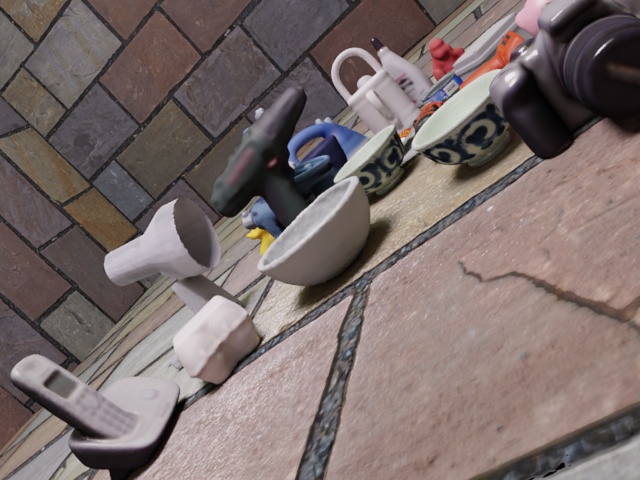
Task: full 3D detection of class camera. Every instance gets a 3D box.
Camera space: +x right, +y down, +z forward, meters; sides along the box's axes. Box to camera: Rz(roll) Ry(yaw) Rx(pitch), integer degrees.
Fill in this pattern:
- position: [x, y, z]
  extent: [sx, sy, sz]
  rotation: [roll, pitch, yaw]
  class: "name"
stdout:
- position: [0.210, -0.141, 0.462]
  extent: [0.143, 0.101, 0.137]
  rotation: [-38, 13, 24]
  class: "camera"

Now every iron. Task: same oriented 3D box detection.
- position: [-0.002, -0.194, 1.274]
  extent: [0.259, 0.141, 0.118]
  rotation: [-49, 13, -27]
  class: "iron"

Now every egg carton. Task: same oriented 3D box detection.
- position: [-0.138, 0.129, 0.751]
  extent: [0.107, 0.069, 0.150]
  rotation: [-46, 12, -13]
  class: "egg carton"

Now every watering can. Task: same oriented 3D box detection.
- position: [0.101, -0.291, 1.139]
  extent: [0.101, 0.194, 0.172]
  rotation: [-45, 12, -6]
  class: "watering can"

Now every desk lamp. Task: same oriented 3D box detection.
- position: [-0.223, 0.065, 0.912]
  extent: [0.203, 0.214, 0.118]
  rotation: [-39, 12, 20]
  class: "desk lamp"

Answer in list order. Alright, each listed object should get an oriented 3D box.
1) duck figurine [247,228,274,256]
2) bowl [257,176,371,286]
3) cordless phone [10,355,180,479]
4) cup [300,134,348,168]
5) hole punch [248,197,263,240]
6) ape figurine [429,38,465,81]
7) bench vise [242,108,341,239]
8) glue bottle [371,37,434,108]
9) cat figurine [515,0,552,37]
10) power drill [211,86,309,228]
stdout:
- position: [-0.095, -0.024, 1.116]
  extent: [0.104, 0.086, 0.077]
  rotation: [-45, 12, -8]
  class: "duck figurine"
- position: [0.006, 0.003, 0.704]
  extent: [0.167, 0.075, 0.167]
  rotation: [-41, 12, 11]
  class: "bowl"
- position: [-0.270, 0.187, 0.700]
  extent: [0.094, 0.185, 0.147]
  rotation: [-41, 12, 11]
  class: "cordless phone"
- position: [0.018, -0.142, 1.135]
  extent: [0.091, 0.095, 0.118]
  rotation: [-36, 13, 30]
  class: "cup"
- position: [-0.095, -0.051, 1.200]
  extent: [0.108, 0.091, 0.101]
  rotation: [-41, 12, 9]
  class: "hole punch"
- position: [0.250, -0.361, 1.143]
  extent: [0.077, 0.092, 0.076]
  rotation: [-40, 12, 18]
  class: "ape figurine"
- position: [-0.075, -0.104, 0.998]
  extent: [0.207, 0.220, 0.121]
  rotation: [-43, 12, 3]
  class: "bench vise"
- position: [0.164, -0.351, 1.193]
  extent: [0.078, 0.173, 0.037]
  rotation: [-34, 15, 38]
  class: "glue bottle"
- position: [0.253, -0.225, 0.576]
  extent: [0.067, 0.118, 0.127]
  rotation: [-42, 12, 7]
  class: "cat figurine"
- position: [-0.051, -0.095, 0.914]
  extent: [0.229, 0.208, 0.075]
  rotation: [-42, 12, 8]
  class: "power drill"
